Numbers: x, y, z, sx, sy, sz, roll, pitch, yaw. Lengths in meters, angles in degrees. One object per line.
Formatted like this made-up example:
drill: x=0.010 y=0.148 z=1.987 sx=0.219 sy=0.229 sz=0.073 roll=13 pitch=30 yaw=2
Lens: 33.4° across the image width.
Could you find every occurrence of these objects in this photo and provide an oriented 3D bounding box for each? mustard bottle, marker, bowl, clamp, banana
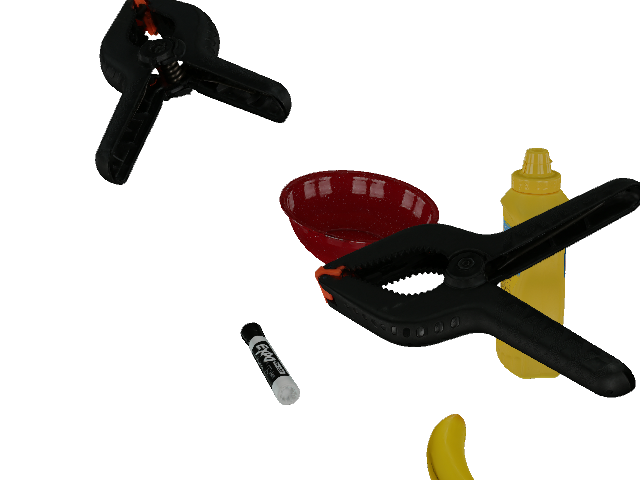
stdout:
mustard bottle: x=0.183 y=0.015 z=0.919 sx=0.058 sy=0.192 sz=0.096 roll=-1 pitch=18 yaw=2
marker: x=-0.043 y=0.098 z=0.873 sx=0.020 sy=0.020 sz=0.121 roll=0 pitch=20 yaw=-19
bowl: x=0.037 y=-0.014 z=1.083 sx=0.162 sy=0.055 sz=0.162 roll=5 pitch=29 yaw=-3
clamp: x=0.101 y=0.019 z=0.668 sx=0.210 sy=0.036 sz=0.164 roll=3 pitch=46 yaw=27
clamp: x=-0.086 y=-0.108 z=0.676 sx=0.120 sy=0.171 sz=0.039 roll=-12 pitch=-42 yaw=-3
banana: x=0.137 y=0.225 z=1.011 sx=0.069 sy=0.037 sz=0.198 roll=9 pitch=22 yaw=-20
